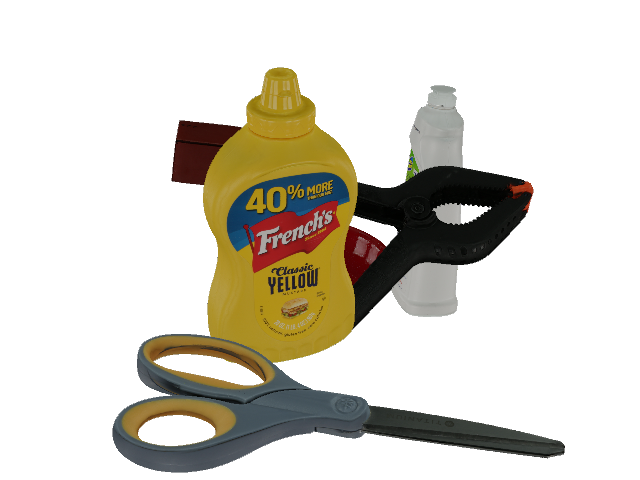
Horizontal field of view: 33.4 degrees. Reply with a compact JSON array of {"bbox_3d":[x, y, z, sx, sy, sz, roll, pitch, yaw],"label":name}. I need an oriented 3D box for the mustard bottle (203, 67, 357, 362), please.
[{"bbox_3d":[-0.024,-0.016,0.667,0.096,0.192,0.058,-9,33,-17],"label":"mustard bottle"}]

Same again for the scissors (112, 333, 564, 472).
[{"bbox_3d":[-0.004,0.086,0.469,0.202,0.016,0.096,16,33,23],"label":"scissors"}]

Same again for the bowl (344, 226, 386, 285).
[{"bbox_3d":[-0.010,0.033,1.049,0.162,0.055,0.162,7,25,-4],"label":"bowl"}]

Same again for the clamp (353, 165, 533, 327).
[{"bbox_3d":[0.074,-0.006,0.851,0.210,0.164,0.036,-7,-37,-8],"label":"clamp"}]

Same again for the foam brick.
[{"bbox_3d":[-0.120,-0.094,1.161,0.078,0.051,0.053,6,30,-6],"label":"foam brick"}]

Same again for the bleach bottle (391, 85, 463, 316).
[{"bbox_3d":[0.127,-0.047,1.203,0.068,0.251,0.102,-1,23,-13],"label":"bleach bottle"}]
